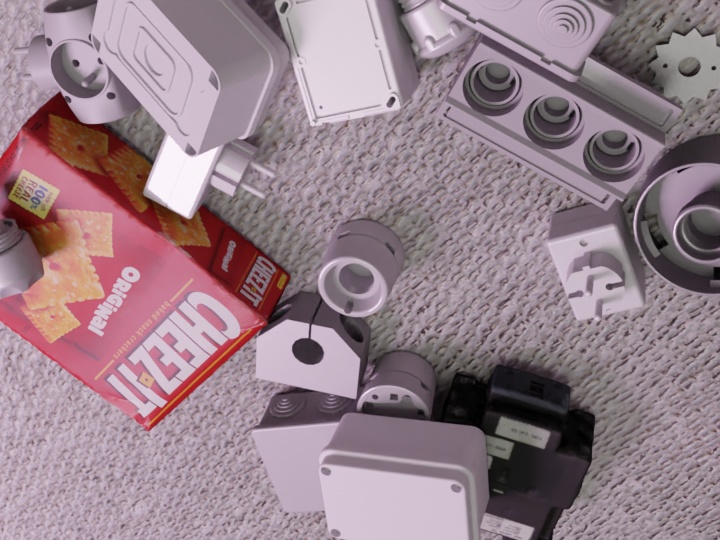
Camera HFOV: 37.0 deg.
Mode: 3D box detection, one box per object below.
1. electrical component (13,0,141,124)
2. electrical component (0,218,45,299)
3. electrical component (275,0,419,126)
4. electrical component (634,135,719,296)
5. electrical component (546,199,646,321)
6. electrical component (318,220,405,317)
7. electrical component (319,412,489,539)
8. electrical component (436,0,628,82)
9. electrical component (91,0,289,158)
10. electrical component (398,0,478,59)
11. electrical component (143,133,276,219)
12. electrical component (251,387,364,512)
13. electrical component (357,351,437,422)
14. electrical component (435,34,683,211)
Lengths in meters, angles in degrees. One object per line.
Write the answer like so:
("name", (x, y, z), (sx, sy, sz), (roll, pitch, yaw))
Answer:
("electrical component", (-0.195, -0.140, 0.719), (0.079, 0.044, 0.077), (-2, 121, 17))
("electrical component", (-0.243, -0.016, 0.724), (0.043, 0.043, 0.062), (-8, 120, 19))
("electrical component", (-0.007, -0.145, 0.659), (0.062, 0.061, 0.096), (-8, 112, 21))
("electrical component", (0.225, -0.034, 0.678), (0.099, 0.064, 0.099), (13, 121, 23))
("electrical component", (0.153, 0.003, 0.698), (0.047, 0.076, 0.065), (-15, 117, 23))
("electrical component", (0.000, 0.000, 0.756), (0.055, 0.047, 0.055), (7, 124, 11))
("electrical component", (0.032, 0.154, 0.773), (0.113, 0.057, 0.078), (4, 122, 18))
("electrical component", (0.100, -0.164, 0.593), (0.100, 0.099, 0.048), (28, 138, -4))
("electrical component", (-0.105, -0.136, 0.658), (0.113, 0.057, 0.078), (48, 141, 14))
("electrical component", (0.042, -0.161, 0.643), (0.048, 0.048, 0.062), (-25, 106, 28))
("electrical component", (-0.094, -0.075, 0.732), (0.076, 0.047, 0.083), (28, 125, -4))
("electrical component", (-0.027, 0.142, 0.853), (0.100, 0.048, 0.099), (-8, 120, 19))
("electrical component", (0.030, 0.094, 0.808), (0.055, 0.047, 0.055), (7, 123, 11))
("electrical component", (0.119, -0.101, 0.648), (0.121, 0.063, 0.078), (28, 125, -4))
